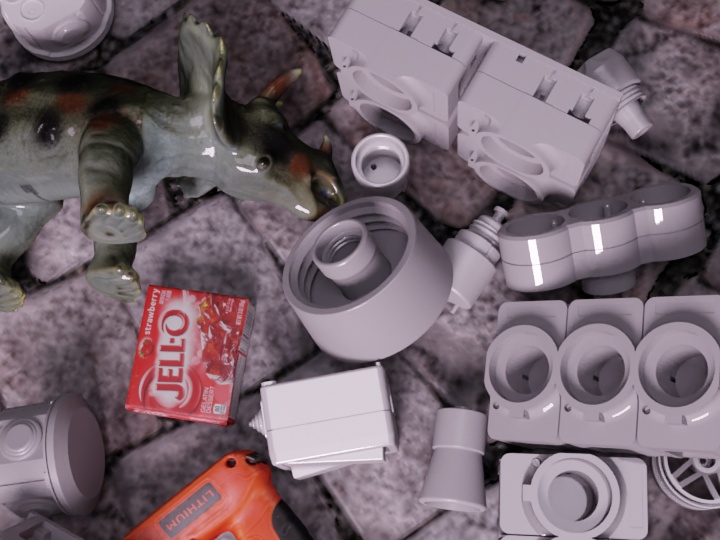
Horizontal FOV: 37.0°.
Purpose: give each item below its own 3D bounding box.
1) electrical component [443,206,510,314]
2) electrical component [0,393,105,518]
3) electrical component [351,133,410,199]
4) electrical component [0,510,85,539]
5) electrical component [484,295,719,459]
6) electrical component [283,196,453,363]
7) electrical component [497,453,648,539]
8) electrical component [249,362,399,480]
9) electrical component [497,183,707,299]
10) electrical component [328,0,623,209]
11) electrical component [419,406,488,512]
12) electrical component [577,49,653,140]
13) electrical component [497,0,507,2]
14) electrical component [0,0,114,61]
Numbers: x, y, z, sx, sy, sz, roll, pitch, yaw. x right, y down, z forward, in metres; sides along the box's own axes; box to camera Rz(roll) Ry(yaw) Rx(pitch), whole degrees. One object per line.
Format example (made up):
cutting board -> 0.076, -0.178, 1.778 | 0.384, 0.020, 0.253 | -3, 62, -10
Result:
electrical component -> 0.077, -0.010, 0.741 | 0.040, 0.040, 0.078 | 34, 80, 12
electrical component -> -0.205, 0.124, 0.711 | 0.051, 0.080, 0.080 | -9, 75, 7
electrical component -> 0.016, -0.070, 0.758 | 0.040, 0.046, 0.040 | -1, 75, 5
electrical component -> -0.206, 0.260, 0.656 | 0.105, 0.060, 0.186 | 26, 98, 11
electrical component -> 0.159, 0.066, 0.667 | 0.150, 0.062, 0.089 | -3, 73, 37
electrical component -> 0.000, 0.000, 0.708 | 0.108, 0.060, 0.108 | -20, 44, 20
electrical component -> 0.131, 0.193, 0.672 | 0.089, 0.061, 0.150 | 1, 76, 5
electrical component -> -0.025, 0.103, 0.709 | 0.096, 0.061, 0.061 | -10, 75, 2
electrical component -> 0.166, -0.006, 0.726 | 0.138, 0.052, 0.073 | -14, 108, -2
electrical component -> 0.074, -0.115, 0.734 | 0.186, 0.105, 0.060 | 28, 80, 11
electrical component -> 0.064, 0.123, 0.708 | 0.044, 0.044, 0.065 | 6, 71, 7
electrical component -> 0.181, -0.121, 0.759 | 0.043, 0.043, 0.062 | -34, 76, -4
electrical component -> 0.080, -0.238, 0.780 | 0.066, 0.076, 0.047 | 9, 77, 7
electrical component -> -0.231, -0.203, 0.812 | 0.080, 0.051, 0.080 | -1, 75, 5
